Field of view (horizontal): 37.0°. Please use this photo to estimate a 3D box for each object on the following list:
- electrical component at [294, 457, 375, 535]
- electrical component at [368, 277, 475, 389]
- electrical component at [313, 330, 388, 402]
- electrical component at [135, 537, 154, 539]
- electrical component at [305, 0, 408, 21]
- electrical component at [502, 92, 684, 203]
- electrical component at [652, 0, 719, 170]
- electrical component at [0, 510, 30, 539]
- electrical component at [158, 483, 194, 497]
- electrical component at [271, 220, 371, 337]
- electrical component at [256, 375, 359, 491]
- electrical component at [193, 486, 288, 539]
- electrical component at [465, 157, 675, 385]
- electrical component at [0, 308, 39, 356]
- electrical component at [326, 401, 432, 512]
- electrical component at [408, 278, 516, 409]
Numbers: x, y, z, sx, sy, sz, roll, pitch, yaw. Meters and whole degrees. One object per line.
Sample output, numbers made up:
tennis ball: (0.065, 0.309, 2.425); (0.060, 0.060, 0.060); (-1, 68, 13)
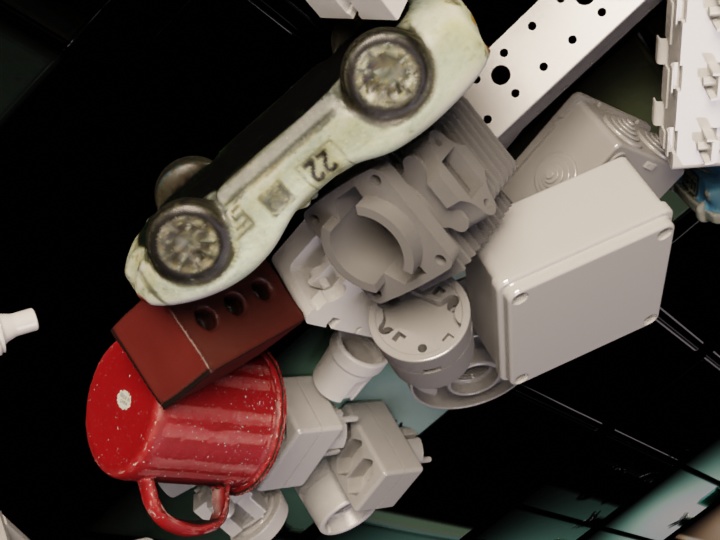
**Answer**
electrical component: (-0.019, 0.171, 0.833); (0.055, 0.047, 0.055); (-21, 145, -16)
electrical component: (0.036, 0.034, 0.592); (0.055, 0.055, 0.047); (-30, 150, -4)
electrical component: (-0.007, 0.061, 0.710); (0.040, 0.040, 0.046); (-4, 143, -36)
electrical component: (-0.182, 0.253, 0.750); (0.109, 0.108, 0.056); (-3, 139, -37)
electrical component: (-0.007, -0.136, 0.445); (0.055, 0.066, 0.048); (41, 68, -48)
electrical component: (0.143, -0.054, 0.675); (0.100, 0.048, 0.099); (10, 128, -46)
electrical component: (0.201, -0.118, 0.600); (0.063, 0.078, 0.121); (-4, 126, 5)
electrical component: (-0.229, 0.238, 0.654); (0.089, 0.150, 0.061); (-27, 145, -9)
electrical component: (-0.105, 0.120, 0.705); (0.065, 0.044, 0.044); (-28, 147, 3)
electrical component: (0.000, 0.000, 0.621); (0.089, 0.055, 0.050); (16, 124, -48)
electrical component: (-0.035, 0.111, 0.742); (0.077, 0.047, 0.065); (1, 134, -40)
electrical component: (-0.083, 0.161, 0.749); (0.048, 0.066, 0.055); (-39, 113, 9)
electrical component: (0.121, 0.003, 0.633); (0.109, 0.056, 0.108); (-24, 145, -8)
electrical component: (-0.190, 0.033, 0.529); (0.061, 0.035, 0.035); (-17, 144, -26)
electrical component: (0.021, 0.137, 0.804); (0.077, 0.065, 0.047); (2, 133, -41)
electrical component: (0.074, 0.052, 0.762); (0.099, 0.064, 0.099); (-10, 141, -8)
